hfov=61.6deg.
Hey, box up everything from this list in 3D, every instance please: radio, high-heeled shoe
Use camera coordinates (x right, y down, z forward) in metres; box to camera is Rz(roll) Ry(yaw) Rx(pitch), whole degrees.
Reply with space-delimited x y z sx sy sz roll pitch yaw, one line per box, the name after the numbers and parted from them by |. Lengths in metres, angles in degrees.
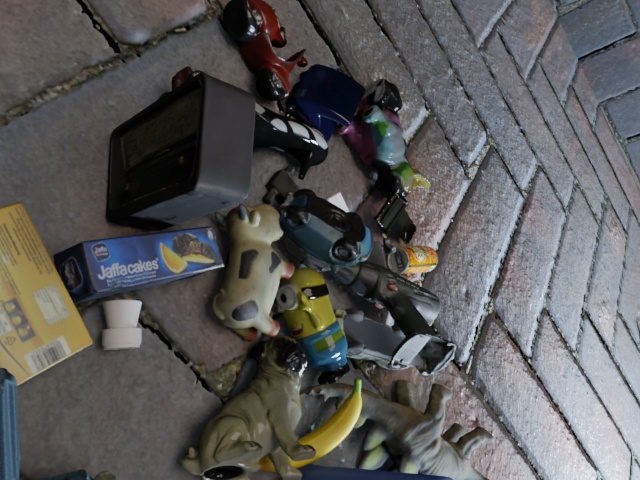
-0.173 -0.092 0.639 0.073 0.230 0.131 11 74 -42 | radio
-0.083 -0.199 0.880 0.248 0.086 0.145 40 40 -26 | high-heeled shoe

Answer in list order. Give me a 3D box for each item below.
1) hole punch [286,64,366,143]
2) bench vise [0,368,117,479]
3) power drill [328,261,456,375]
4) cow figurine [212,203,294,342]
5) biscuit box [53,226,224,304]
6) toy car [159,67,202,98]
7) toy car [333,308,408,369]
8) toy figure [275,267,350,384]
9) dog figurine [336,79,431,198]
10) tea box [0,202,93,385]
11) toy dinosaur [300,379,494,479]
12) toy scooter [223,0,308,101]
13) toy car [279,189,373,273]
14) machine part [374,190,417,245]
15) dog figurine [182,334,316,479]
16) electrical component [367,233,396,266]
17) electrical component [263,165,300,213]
0.012 -0.257 0.982 0.115 0.092 0.142 40 55 -24 | hole punch
-0.287 0.203 0.465 0.224 0.129 0.240 2 109 -20 | bench vise
0.121 0.120 0.894 0.232 0.086 0.207 22 19 -28 | power drill
-0.103 0.033 0.775 0.127 0.086 0.195 38 54 -38 | cow figurine
-0.211 0.026 0.654 0.202 0.063 0.059 -12 85 -58 | biscuit box
-0.172 -0.141 0.754 0.053 0.089 0.202 -19 92 -49 | toy car
0.092 0.176 0.940 0.201 0.056 0.073 24 55 -34 | toy car
-0.010 0.130 0.837 0.089 0.082 0.180 -32 96 -57 | toy figure
0.139 -0.187 1.076 0.219 0.109 0.191 49 45 -28 | dog figurine
-0.324 0.058 0.550 0.098 0.068 0.169 -29 97 -48 | tea box
0.160 0.342 0.921 0.471 0.105 0.198 40 55 -15 | toy dinosaur
-0.082 -0.334 0.921 0.135 0.075 0.183 -35 106 -45 | toy scooter
-0.002 -0.003 0.860 0.161 0.103 0.109 28 31 -8 | toy car
0.151 -0.040 1.048 0.084 0.039 0.138 -60 146 -8 | machine part
-0.096 0.218 0.727 0.172 0.121 0.191 11 43 -25 | dog figurine
0.097 0.027 1.002 0.102 0.045 0.078 5 72 -44 | electrical component
-0.057 -0.082 0.899 0.063 0.021 0.094 49 48 -23 | electrical component
